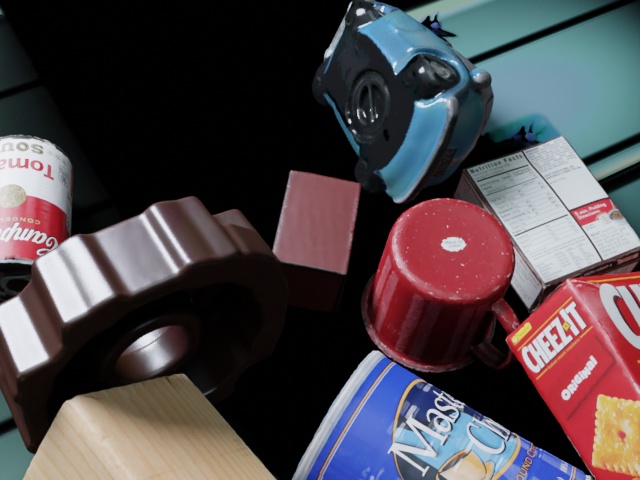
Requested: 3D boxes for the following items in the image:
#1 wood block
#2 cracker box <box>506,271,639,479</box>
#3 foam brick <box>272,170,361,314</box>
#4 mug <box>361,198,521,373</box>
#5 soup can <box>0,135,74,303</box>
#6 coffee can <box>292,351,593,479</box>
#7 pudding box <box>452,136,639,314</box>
[{"bbox_3d":[-0.057,0.175,0.543,0.206,0.090,0.090,44,28,27],"label":"wood block"},{"bbox_3d":[0.233,0.117,0.624,0.163,0.072,0.214,-3,52,-40],"label":"cracker box"},{"bbox_3d":[-0.005,0.001,0.718,0.051,0.053,0.078,11,55,0],"label":"foam brick"},{"bbox_3d":[0.086,0.035,0.689,0.093,0.081,0.117,-32,65,-25],"label":"mug"},{"bbox_3d":[-0.195,-0.008,0.691,0.068,0.068,0.102,-1,55,-8],"label":"soup can"},{"bbox_3d":[0.066,0.141,0.601,0.140,0.103,0.102,30,57,12],"label":"coffee can"},{"bbox_3d":[0.161,-0.013,0.759,0.090,0.039,0.113,-19,58,-18],"label":"pudding box"}]
